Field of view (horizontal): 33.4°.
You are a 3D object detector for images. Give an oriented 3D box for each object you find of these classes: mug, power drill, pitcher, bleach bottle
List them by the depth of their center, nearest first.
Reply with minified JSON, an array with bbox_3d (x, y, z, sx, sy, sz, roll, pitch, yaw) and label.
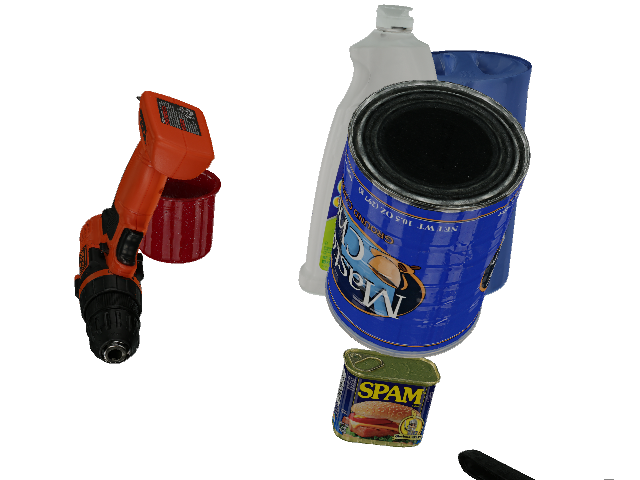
[{"bbox_3d":[-0.150,-0.014,0.878,0.057,0.188,0.184,18,27,-26],"label":"power drill"},{"bbox_3d":[0.043,-0.075,0.919,0.102,0.251,0.068,7,17,6],"label":"bleach bottle"},{"bbox_3d":[0.149,-0.072,1.104,0.149,0.243,0.145,-8,24,-15],"label":"pitcher"},{"bbox_3d":[-0.161,-0.033,1.162,0.093,0.081,0.117,-7,30,-24],"label":"mug"}]

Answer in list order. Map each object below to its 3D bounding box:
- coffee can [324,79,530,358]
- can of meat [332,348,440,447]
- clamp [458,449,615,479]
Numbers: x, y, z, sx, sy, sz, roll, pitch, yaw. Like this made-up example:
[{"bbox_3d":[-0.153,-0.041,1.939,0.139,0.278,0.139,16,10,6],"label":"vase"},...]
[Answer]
[{"bbox_3d":[0.060,-0.010,0.641,0.102,0.103,0.140,0,-40,-6],"label":"coffee can"},{"bbox_3d":[0.067,0.168,1.130,0.102,0.084,0.057,8,21,-9],"label":"can of meat"},{"bbox_3d":[0.194,0.239,0.860,0.210,0.036,0.164,1,34,24],"label":"clamp"}]
